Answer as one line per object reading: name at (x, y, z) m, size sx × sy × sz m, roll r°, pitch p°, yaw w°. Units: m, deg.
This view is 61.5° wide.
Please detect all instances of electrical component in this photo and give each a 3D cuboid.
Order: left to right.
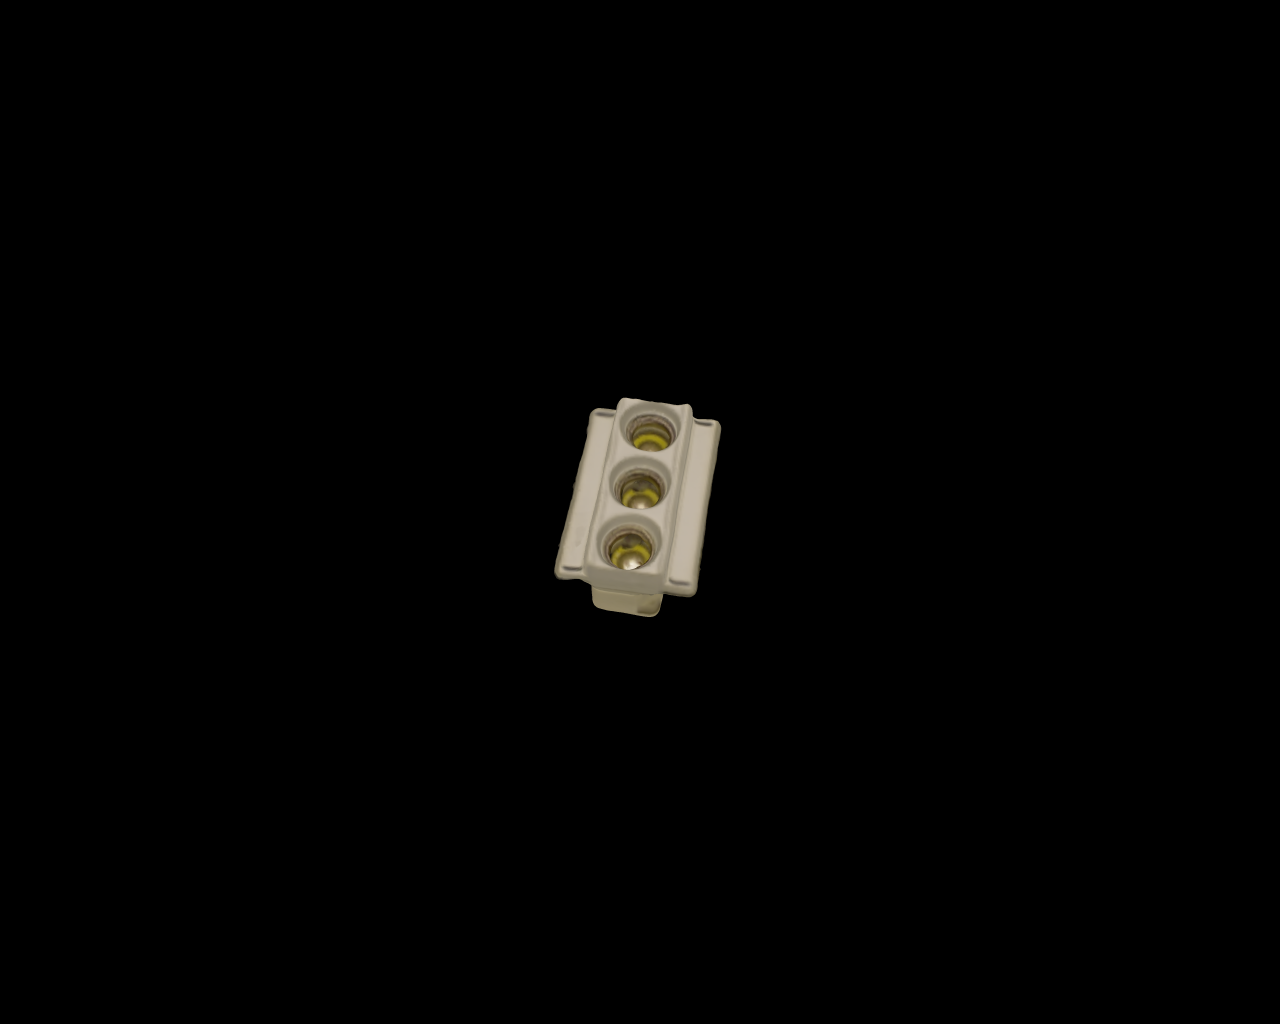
electrical component at (0.001, -0.003, 0.650) m, size 0.079 × 0.121 × 0.063 m, roll 7°, pitch -32°, yaw 5°
